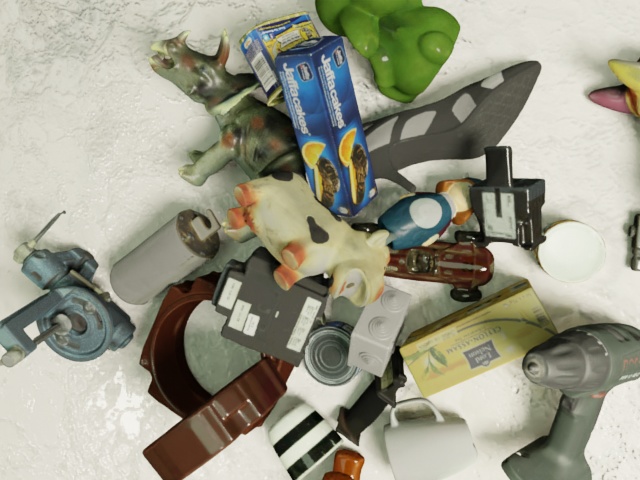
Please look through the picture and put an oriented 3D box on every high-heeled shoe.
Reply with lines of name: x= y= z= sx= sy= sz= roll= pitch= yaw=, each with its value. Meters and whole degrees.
high-heeled shoe: x=0.144 y=-0.158 z=0.682 sx=0.249 sy=0.086 sz=0.145 roll=-41 pitch=50 yaw=0

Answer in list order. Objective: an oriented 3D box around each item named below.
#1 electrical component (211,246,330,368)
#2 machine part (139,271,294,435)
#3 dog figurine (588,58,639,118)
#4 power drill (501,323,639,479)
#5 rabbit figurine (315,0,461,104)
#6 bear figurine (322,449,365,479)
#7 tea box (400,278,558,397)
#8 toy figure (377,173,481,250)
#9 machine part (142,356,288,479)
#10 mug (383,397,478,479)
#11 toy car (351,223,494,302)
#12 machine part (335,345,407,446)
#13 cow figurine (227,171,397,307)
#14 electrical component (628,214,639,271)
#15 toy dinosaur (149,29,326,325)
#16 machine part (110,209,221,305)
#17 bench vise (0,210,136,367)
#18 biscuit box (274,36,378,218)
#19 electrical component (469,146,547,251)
electrical component: x=-0.062 y=0.076 z=0.662 sx=0.134 sy=0.058 sz=0.114 roll=25 pitch=101 yaw=0
machine part: x=-0.144 y=0.163 z=0.769 sx=0.201 sy=0.087 sz=0.201 roll=29 pitch=99 yaw=15
dog figurine: x=0.386 y=-0.106 z=0.567 sx=0.219 sy=0.108 sz=0.191 roll=33 pitch=85 yaw=18
power drill: x=0.267 y=0.182 z=0.584 sx=0.086 sy=0.232 sz=0.207 roll=28 pitch=118 yaw=49
rabbit figurine: x=0.066 y=-0.244 z=0.630 sx=0.170 sy=0.159 sz=0.121 roll=28 pitch=109 yaw=-4
bear figurine: x=0.097 y=0.364 z=0.682 sx=0.196 sy=0.120 sz=0.131 roll=7 pitch=91 yaw=16
tea box: x=0.190 y=0.116 z=0.650 sx=0.170 sy=0.098 sz=0.068 roll=-31 pitch=83 yaw=19
toy figure: x=0.146 y=-0.037 z=0.653 sx=0.154 sy=0.058 sz=0.064 roll=-25 pitch=109 yaw=-10
machine part: x=-0.119 y=0.211 z=0.632 sx=0.179 sy=0.179 sz=0.056 roll=-40 pitch=83 yaw=16
mug: x=0.140 y=0.254 z=0.688 sx=0.107 sy=0.081 sz=0.109 roll=-15 pitch=82 yaw=7
toy car: x=0.120 y=0.026 z=0.694 sx=0.202 sy=0.053 sz=0.089 roll=6 pitch=98 yaw=17
machine part: x=0.071 y=0.207 z=0.712 sx=0.039 sy=0.084 sz=0.138 roll=28 pitch=112 yaw=-14
cow figurine: x=-0.001 y=-0.002 z=0.617 sx=0.195 sy=0.127 sz=0.085 roll=47 pitch=147 yaw=19
electrical component: x=0.391 y=-0.008 z=0.617 sx=0.063 sy=0.021 sz=0.094 roll=6 pitch=95 yaw=18
toy dinosaur: x=-0.063 y=-0.099 z=0.719 sx=0.192 sy=0.131 sz=0.405 roll=-43 pitch=86 yaw=16
machine part: x=-0.226 y=0.028 z=0.775 sx=0.243 sy=0.079 sz=0.079 roll=-31 pitch=83 yaw=30
bench vise: x=-0.384 y=0.098 z=0.774 sx=0.129 sy=0.241 sz=0.223 roll=-33 pitch=99 yaw=17
biscuit box: x=0.011 y=-0.127 z=0.625 sx=0.059 sy=0.063 sz=0.202 roll=11 pitch=131 yaw=40
electrical component: x=0.210 y=-0.050 z=0.607 sx=0.075 sy=0.048 sz=0.119 roll=2 pitch=109 yaw=45
